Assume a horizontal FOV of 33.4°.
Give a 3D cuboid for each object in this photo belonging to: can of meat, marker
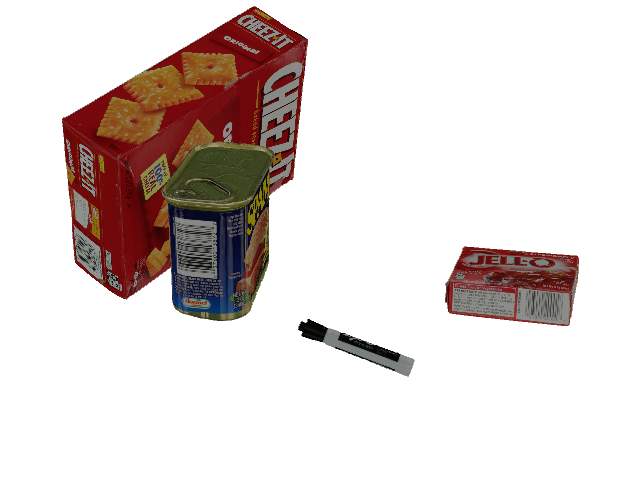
[{"bbox_3d":[-0.064,-0.007,0.697,0.057,0.084,0.102,5,26,7],"label":"can of meat"},{"bbox_3d":[0.035,0.107,1.076,0.121,0.020,0.020,21,1,4],"label":"marker"}]

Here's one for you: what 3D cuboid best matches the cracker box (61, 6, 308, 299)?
[{"bbox_3d":[-0.106,-0.072,0.881,0.072,0.164,0.213,35,52,23],"label":"cracker box"}]

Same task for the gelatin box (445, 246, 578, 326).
[{"bbox_3d":[0.142,0.031,0.783,0.089,0.030,0.073,5,21,16],"label":"gelatin box"}]
